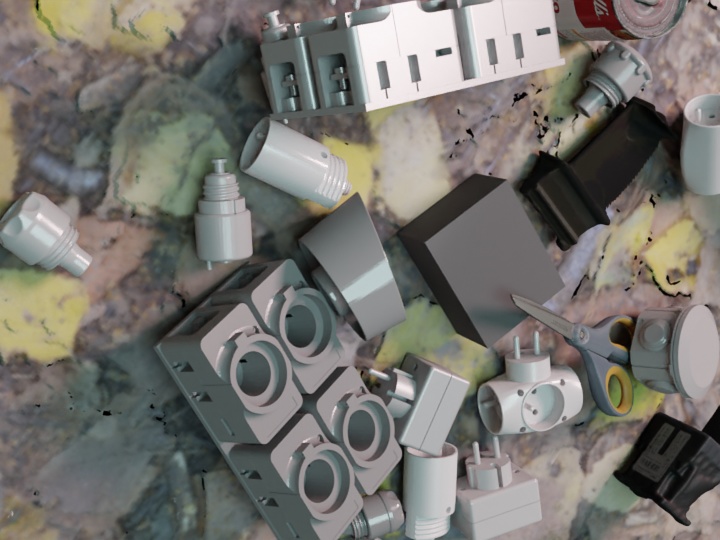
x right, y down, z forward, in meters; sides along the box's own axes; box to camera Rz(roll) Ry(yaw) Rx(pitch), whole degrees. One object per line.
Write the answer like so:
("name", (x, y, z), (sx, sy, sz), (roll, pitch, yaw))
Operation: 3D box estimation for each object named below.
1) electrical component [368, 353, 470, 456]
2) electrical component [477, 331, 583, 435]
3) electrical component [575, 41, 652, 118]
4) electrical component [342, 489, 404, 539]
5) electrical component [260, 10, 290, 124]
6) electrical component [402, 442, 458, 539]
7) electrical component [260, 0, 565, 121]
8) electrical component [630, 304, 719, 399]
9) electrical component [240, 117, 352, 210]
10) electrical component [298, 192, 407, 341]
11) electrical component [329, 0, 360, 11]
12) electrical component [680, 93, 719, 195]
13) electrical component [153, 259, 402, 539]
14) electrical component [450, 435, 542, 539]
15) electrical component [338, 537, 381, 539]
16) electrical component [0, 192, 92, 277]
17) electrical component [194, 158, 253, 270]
("electrical component", (0.034, 0.100, 0.850), (0.077, 0.047, 0.065), (24, 90, -25))
("electrical component", (0.141, 0.090, 0.894), (0.077, 0.044, 0.079), (-11, 105, -21))
("electrical component", (0.203, -0.151, 0.875), (0.062, 0.048, 0.048), (-45, 114, 1))
("electrical component", (0.002, 0.200, 0.863), (0.061, 0.035, 0.035), (-16, 106, -17))
("electrical component", (-0.052, -0.146, 0.769), (0.040, 0.040, 0.078), (-23, 108, -18))
("electrical component", (0.056, 0.184, 0.877), (0.043, 0.043, 0.081), (-3, 102, -23))
("electrical component", (0.037, -0.153, 0.744), (0.186, 0.105, 0.060), (-19, 105, -36))
("electrical component", (0.274, 0.069, 0.929), (0.080, 0.051, 0.080), (-2, 92, -48))
("electrical component", (-0.042, -0.075, 0.785), (0.081, 0.043, 0.043), (24, 90, -25))
("electrical component", (0.000, 0.000, 0.791), (0.064, 0.099, 0.099), (-34, 111, -7))
("electrical component", (-0.006, -0.226, 0.770), (0.066, 0.047, 0.076), (6, 98, -24))
("electrical component", (0.301, -0.118, 0.917), (0.077, 0.043, 0.079), (73, 32, -45))
("electrical component", (-0.051, 0.097, 0.783), (0.105, 0.060, 0.186), (-46, 116, -38))
("electrical component", (0.109, 0.175, 0.896), (0.066, 0.047, 0.076), (-14, 105, -20))
("electrical component", (-0.005, 0.249, 0.865), (0.081, 0.042, 0.063), (2, 97, -24))
("electrical component", (-0.210, -0.020, 0.725), (0.062, 0.043, 0.043), (42, 83, -26))
("electrical component", (-0.099, -0.041, 0.770), (0.040, 0.040, 0.078), (-7, 102, -22))
